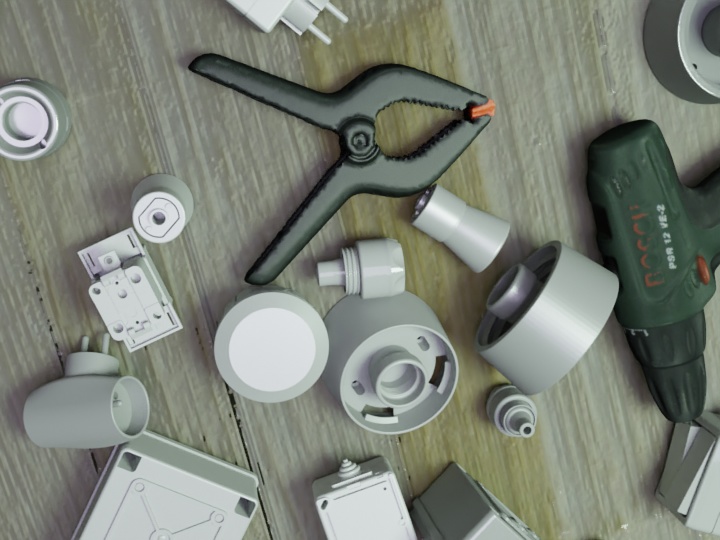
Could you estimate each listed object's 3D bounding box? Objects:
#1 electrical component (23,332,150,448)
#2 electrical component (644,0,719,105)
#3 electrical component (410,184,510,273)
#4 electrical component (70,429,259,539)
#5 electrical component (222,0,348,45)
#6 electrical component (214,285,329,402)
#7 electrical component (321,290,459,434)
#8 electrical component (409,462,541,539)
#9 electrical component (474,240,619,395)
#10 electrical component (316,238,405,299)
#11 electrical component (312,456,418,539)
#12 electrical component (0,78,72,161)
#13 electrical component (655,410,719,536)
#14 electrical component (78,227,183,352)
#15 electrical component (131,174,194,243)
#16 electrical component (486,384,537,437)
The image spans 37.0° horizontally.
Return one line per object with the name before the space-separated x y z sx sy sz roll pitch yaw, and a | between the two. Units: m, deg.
electrical component | -0.191 0.083 0.758 0.077 0.043 0.079 -9 65 24
electrical component | 0.266 -0.171 0.770 0.108 0.060 0.108 -2 102 -8
electrical component | 0.070 -0.033 0.781 0.065 0.044 0.044 32 96 -8
electrical component | -0.144 0.185 0.786 0.109 0.056 0.108 25 97 -12
electrical component | -0.044 -0.185 0.729 0.077 0.047 0.065 38 94 -14
electrical component | -0.065 0.051 0.772 0.080 0.051 0.080 -2 102 -8
electrical component | 0.021 0.069 0.795 0.099 0.064 0.099 -6 114 -14
electrical component | 0.101 0.210 0.800 0.109 0.109 0.056 44 90 -14
electrical component | 0.126 0.028 0.770 0.060 0.108 0.108 36 95 -7
electrical component | 0.000 0.000 0.776 0.062 0.043 0.043 -6 102 -6
electrical component | 0.004 0.184 0.808 0.062 0.061 0.096 -19 96 -3
electrical component | -0.224 -0.100 0.720 0.055 0.047 0.055 -2 102 -8
electrical component | 0.277 0.151 0.838 0.061 0.061 0.096 16 99 -11
electrical component | -0.160 0.017 0.745 0.042 0.064 0.081 -25 104 -1
electrical component | -0.136 -0.040 0.736 0.044 0.065 0.044 -2 102 -8
electrical component | 0.117 0.109 0.806 0.035 0.061 0.035 -2 103 -7
